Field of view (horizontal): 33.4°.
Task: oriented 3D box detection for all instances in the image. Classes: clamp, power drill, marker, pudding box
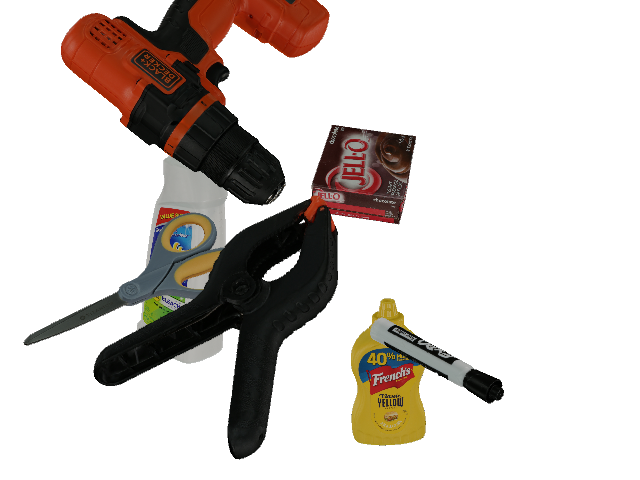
[{"bbox_3d":[-0.038,0.047,0.621,0.120,0.171,0.039,33,-21,31],"label":"clamp"},{"bbox_3d":[-0.069,-0.130,0.787,0.187,0.184,0.057,-52,3,-42],"label":"power drill"},{"bbox_3d":[0.086,0.089,0.792,0.020,0.020,0.121,0,20,-46],"label":"marker"},{"bbox_3d":[0.044,-0.068,1.070,0.090,0.039,0.113,9,38,6],"label":"pudding box"}]

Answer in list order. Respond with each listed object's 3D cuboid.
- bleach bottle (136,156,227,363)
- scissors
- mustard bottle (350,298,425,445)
[{"bbox_3d":[-0.145,0.001,1.140,0.103,0.251,0.067,26,32,37],"label":"bleach bottle"},{"bbox_3d":[-0.159,0.028,0.909,0.201,0.096,0.016,-11,-34,-17],"label":"scissors"},{"bbox_3d":[0.088,0.167,1.378,0.096,0.192,0.058,-2,16,-2],"label":"mustard bottle"}]
